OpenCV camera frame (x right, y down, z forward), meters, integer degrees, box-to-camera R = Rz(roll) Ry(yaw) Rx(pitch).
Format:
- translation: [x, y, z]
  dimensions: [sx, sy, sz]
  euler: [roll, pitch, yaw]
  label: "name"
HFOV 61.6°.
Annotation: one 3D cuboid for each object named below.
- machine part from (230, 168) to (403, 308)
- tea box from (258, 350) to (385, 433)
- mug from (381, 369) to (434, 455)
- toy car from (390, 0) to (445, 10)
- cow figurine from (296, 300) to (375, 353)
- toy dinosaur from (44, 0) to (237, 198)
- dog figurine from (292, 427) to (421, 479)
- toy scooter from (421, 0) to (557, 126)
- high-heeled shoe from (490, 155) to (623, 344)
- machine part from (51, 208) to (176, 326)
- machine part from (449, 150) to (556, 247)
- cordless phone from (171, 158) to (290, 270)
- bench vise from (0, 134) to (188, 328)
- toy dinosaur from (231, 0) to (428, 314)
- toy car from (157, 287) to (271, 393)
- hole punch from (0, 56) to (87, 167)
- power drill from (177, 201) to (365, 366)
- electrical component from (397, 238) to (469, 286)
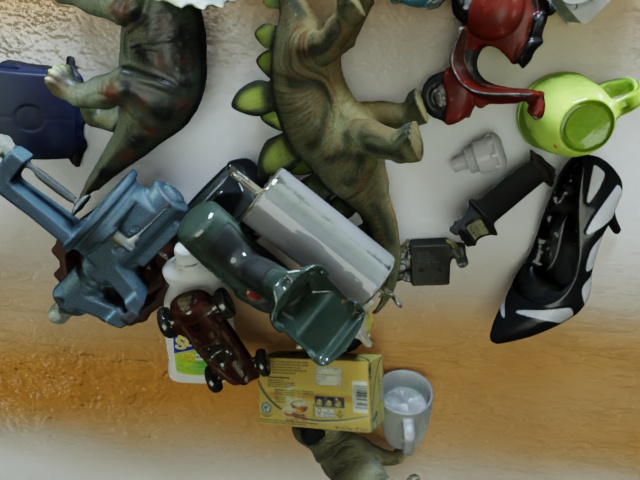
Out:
- translation: [-0.001, -0.002, 0.610]
  dimensions: [0.243, 0.079, 0.079]
  euler: [37, 112, -8]
  label: "machine part"
- translation: [0.000, 0.209, 0.756]
  dimensions: [0.170, 0.068, 0.098]
  euler: [-2, 87, 24]
  label: "tea box"
- translation: [0.127, 0.265, 0.790]
  dimensions: [0.081, 0.110, 0.107]
  euler: [-7, 126, -2]
  label: "mug"
- translation: [0.069, -0.305, 0.528]
  dimensions: [0.162, 0.103, 0.109]
  euler: [37, 120, 7]
  label: "toy car"
- translation: [0.032, 0.115, 0.709]
  dimensions: [0.098, 0.167, 0.068]
  euler: [15, 71, -13]
  label: "cow figurine"
- translation: [-0.193, -0.203, 0.607]
  dimensions: [0.192, 0.131, 0.404]
  euler: [16, 123, 7]
  label: "toy dinosaur"
- translation: [0.037, 0.342, 0.797]
  dimensions: [0.190, 0.172, 0.121]
  euler: [33, 102, -16]
  label: "dog figurine"
- translation: [0.195, -0.200, 0.576]
  dimensions: [0.135, 0.075, 0.183]
  euler: [32, 122, 27]
  label: "toy scooter"
- translation: [0.278, 0.016, 0.662]
  dimensions: [0.248, 0.086, 0.145]
  euler: [-47, 122, 4]
  label: "high-heeled shoe"
- translation: [-0.279, 0.034, 0.753]
  dimensions: [0.179, 0.056, 0.179]
  euler: [2, 115, 5]
  label: "machine part"
- translation: [0.225, -0.047, 0.664]
  dimensions: [0.139, 0.039, 0.084]
  euler: [-43, 142, 14]
  label: "machine part"
- translation: [-0.085, -0.003, 0.707]
  dimensions: [0.184, 0.089, 0.146]
  euler: [39, 121, -22]
  label: "cordless phone"
- translation: [-0.283, -0.016, 0.622]
  dimensions: [0.223, 0.129, 0.240]
  euler: [-40, 112, 19]
  label: "bench vise"
- translation: [0.024, -0.117, 0.625]
  dimensions: [0.199, 0.105, 0.470]
  euler: [-17, 107, 30]
  label: "toy dinosaur"
- translation: [-0.128, 0.136, 0.683]
  dimensions: [0.089, 0.053, 0.201]
  euler: [-19, 132, 1]
  label: "toy car"
- translation: [-0.358, -0.157, 0.663]
  dimensions: [0.116, 0.092, 0.142]
  euler: [8, 110, -2]
  label: "hole punch"
- translation: [-0.044, 0.055, 0.599]
  dimensions: [0.086, 0.208, 0.231]
  euler: [-47, 126, -7]
  label: "power drill"
- translation: [0.143, 0.027, 0.713]
  dimensions: [0.102, 0.045, 0.078]
  euler: [3, 112, 5]
  label: "electrical component"
